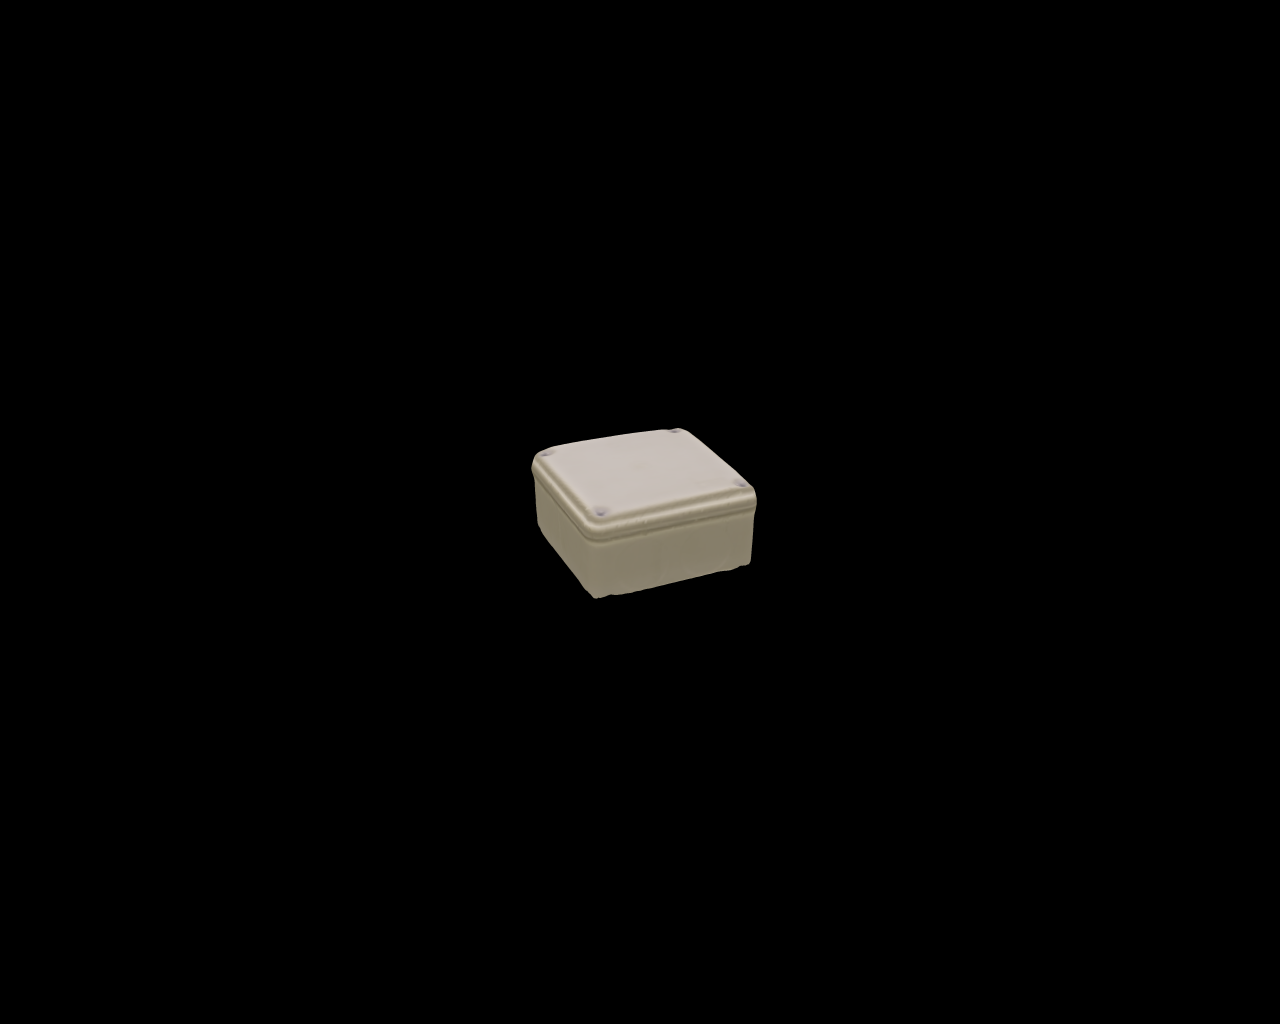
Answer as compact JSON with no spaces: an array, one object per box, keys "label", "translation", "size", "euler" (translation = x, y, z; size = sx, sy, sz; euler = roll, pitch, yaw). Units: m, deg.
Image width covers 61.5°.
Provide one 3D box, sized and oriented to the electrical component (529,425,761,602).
[{"label":"electrical component","translation":[0.001,-0.003,0.650],"size":[0.109,0.056,0.109],"euler":[-11,29,-21]}]
